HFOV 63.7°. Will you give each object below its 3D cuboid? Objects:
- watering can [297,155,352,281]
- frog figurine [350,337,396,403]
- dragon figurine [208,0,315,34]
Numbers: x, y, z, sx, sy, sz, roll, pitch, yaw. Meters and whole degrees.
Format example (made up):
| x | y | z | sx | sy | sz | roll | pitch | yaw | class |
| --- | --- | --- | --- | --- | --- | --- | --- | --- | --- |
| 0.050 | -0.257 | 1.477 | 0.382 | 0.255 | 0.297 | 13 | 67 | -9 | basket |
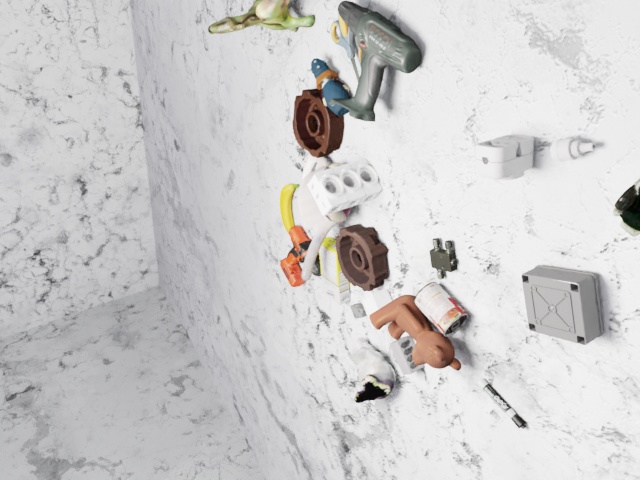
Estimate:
| x | y | z | sx | sy | sz | roll | pitch | yaw | class |
| --- | --- | --- | --- | --- | --- | --- | --- | --- | --- |
| 0.004 | -0.069 | 1.361 | 0.223 | 0.104 | 0.350 | -15 | 74 | 62 | watering can |
| 0.144 | 0.352 | 1.421 | 0.163 | 0.122 | 0.134 | -87 | -7 | -52 | frog figurine |
| -0.171 | -0.562 | 1.292 | 0.412 | 0.245 | 0.120 | 14 | 123 | 54 | dragon figurine |
